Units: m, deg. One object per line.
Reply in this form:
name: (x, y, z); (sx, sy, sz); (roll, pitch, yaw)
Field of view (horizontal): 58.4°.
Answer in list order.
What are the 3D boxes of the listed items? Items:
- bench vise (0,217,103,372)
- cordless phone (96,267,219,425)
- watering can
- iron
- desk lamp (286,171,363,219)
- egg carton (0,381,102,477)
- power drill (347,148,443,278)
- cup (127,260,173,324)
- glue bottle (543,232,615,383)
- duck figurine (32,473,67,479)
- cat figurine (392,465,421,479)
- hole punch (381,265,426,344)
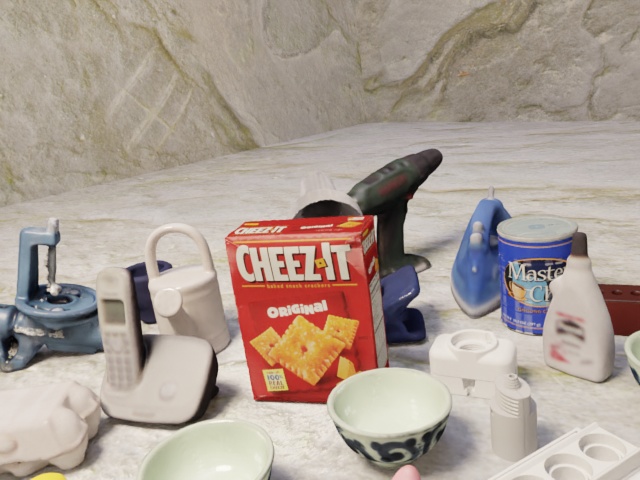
bench vise: (-0.430, 0.083, 0.850); (0.208, 0.220, 0.121); (-14, 18, -20)
cordless phone: (-0.202, 0.123, 0.684); (0.147, 0.185, 0.094); (-2, 18, 18)
watering can: (-0.195, 0.071, 0.830); (0.101, 0.194, 0.172); (-14, 18, -19)
iron: (0.266, 0.008, 0.924); (0.118, 0.141, 0.259); (0, 19, 23)
desk lamp: (0.009, 0.003, 0.928); (0.118, 0.214, 0.203); (-8, 17, -2)
egg carton: (-0.327, 0.214, 0.641); (0.150, 0.069, 0.107); (-8, 17, -2)
power drill: (0.142, -0.044, 1.030); (0.230, 0.208, 0.075); (-20, 21, -34)
cup: (-0.302, 0.093, 0.975); (0.117, 0.095, 0.092); (-4, 18, 13)
glue bottle: (0.293, 0.073, 0.652); (0.037, 0.173, 0.077); (-22, 22, -38)
duck figurine: (-0.233, 0.241, 0.488); (0.104, 0.086, 0.077); (-7, 17, 1)
cat figurine: (0.076, 0.213, 0.391); (0.127, 0.118, 0.067); (-2, 18, 18)
hole punch: (0.096, 0.092, 0.815); (0.101, 0.091, 0.108); (-6, 17, 5)
